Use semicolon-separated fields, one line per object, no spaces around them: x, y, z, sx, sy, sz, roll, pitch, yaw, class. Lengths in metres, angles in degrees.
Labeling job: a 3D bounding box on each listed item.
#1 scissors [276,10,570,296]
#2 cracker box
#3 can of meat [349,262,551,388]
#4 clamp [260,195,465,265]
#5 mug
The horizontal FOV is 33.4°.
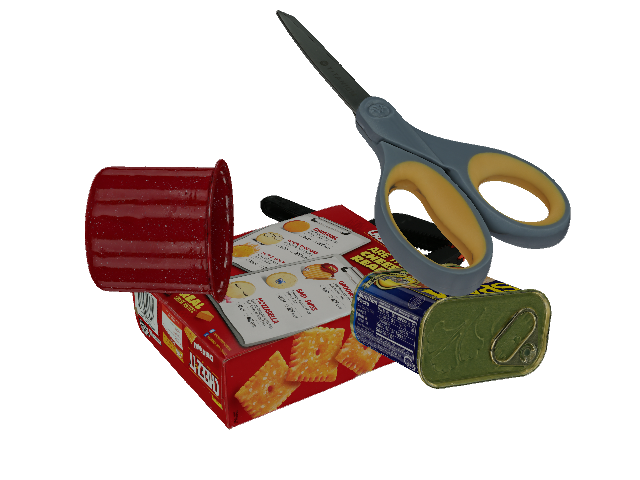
0.047;-0.053;0.502;0.096;0.202;0.016;-6;-44;-15;scissors
-0.024;0.054;0.876;0.213;0.072;0.164;-17;33;-29;cracker box
0.081;0.051;0.687;0.101;0.057;0.084;-4;14;-31;can of meat
0.044;0.022;1.059;0.210;0.164;0.036;2;-40;-4;clamp
-0.102;-0.007;0.704;0.081;0.093;0.117;1;-1;4;mug
